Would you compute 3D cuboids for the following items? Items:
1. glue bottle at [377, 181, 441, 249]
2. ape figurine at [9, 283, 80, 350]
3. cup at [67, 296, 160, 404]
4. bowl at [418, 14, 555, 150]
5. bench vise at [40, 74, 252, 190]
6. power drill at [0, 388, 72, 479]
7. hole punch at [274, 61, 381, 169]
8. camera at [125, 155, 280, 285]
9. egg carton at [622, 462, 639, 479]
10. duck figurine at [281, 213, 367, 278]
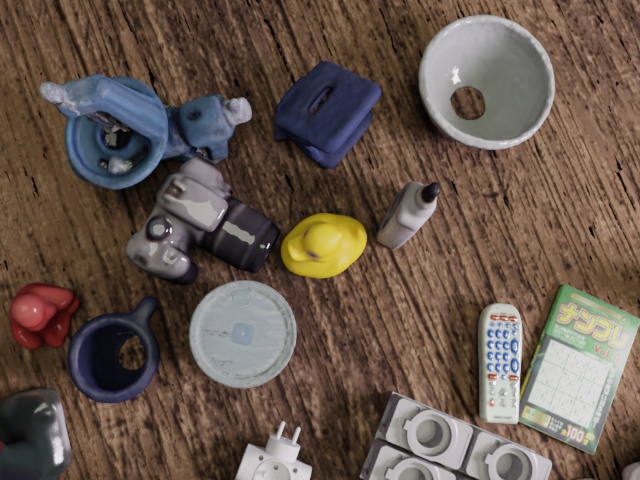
[{"bbox_3d":[0.104,-0.036,0.631,0.037,0.173,0.078,28,81,0],"label":"glue bottle"},{"bbox_3d":[-0.307,0.079,0.624,0.078,0.092,0.076,-32,85,-8],"label":"ape figurine"},{"bbox_3d":[-0.207,0.114,0.625,0.091,0.095,0.118,30,81,0],"label":"cup"},{"bbox_3d":[0.195,-0.184,0.709,0.167,0.074,0.167,1,82,-4],"label":"bowl"},{"bbox_3d":[-0.185,-0.136,0.599,0.207,0.219,0.121,-31,85,-8],"label":"bench vise"},{"bbox_3d":[-0.318,0.201,0.547,0.075,0.208,0.230,-15,83,-6],"label":"power drill"},{"bbox_3d":[0.005,-0.154,0.681,0.101,0.091,0.109,37,81,2],"label":"hole punch"},{"bbox_3d":[-0.125,-0.007,0.646,0.137,0.100,0.143,30,81,0],"label":"camera"},{"bbox_3d":[0.433,0.276,0.665,0.150,0.069,0.107,-35,86,-8],"label":"egg carton"},{"bbox_3d":[0.006,0.002,0.662,0.104,0.086,0.077,-17,83,-6],"label":"duck figurine"}]
